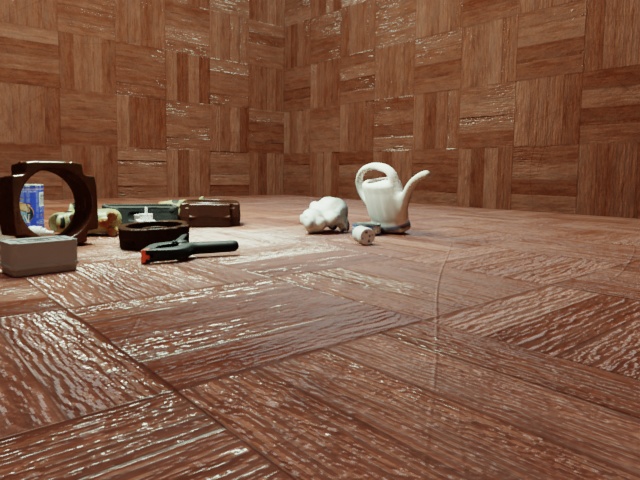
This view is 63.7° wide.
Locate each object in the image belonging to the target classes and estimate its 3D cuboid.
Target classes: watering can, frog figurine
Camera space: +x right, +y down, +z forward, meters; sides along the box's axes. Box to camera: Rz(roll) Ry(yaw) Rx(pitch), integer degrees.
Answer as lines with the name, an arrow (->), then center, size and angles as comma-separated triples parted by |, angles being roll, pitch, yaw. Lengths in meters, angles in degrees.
watering can -> 0.219, -0.121, 1.540 | 0.105, 0.221, 0.349 | -23, 19, -25
frog figurine -> 0.005, -0.079, 1.577 | 0.159, 0.121, 0.139 | 10, 19, -37
